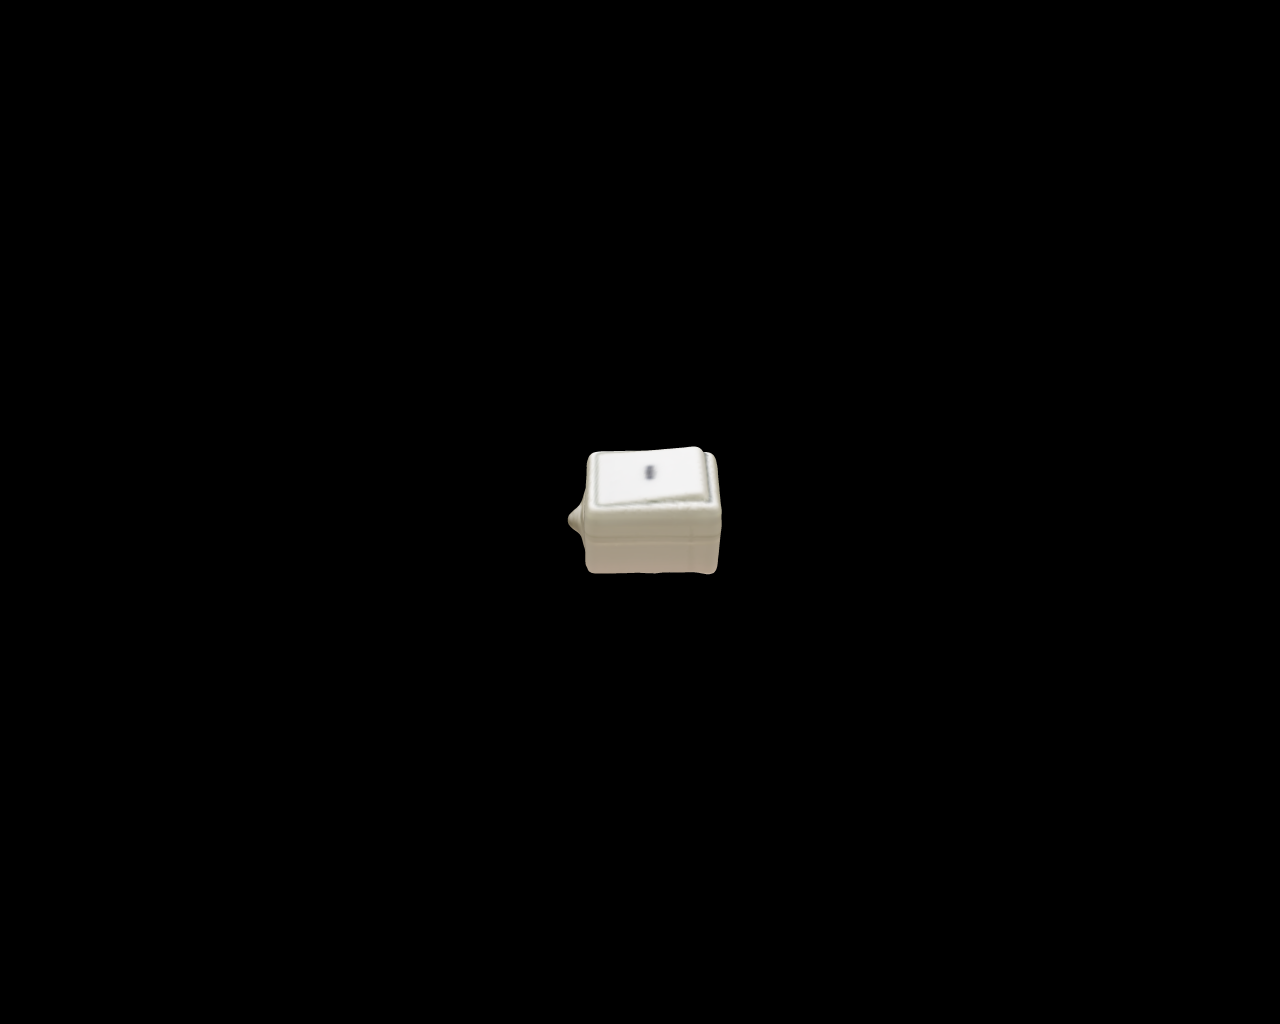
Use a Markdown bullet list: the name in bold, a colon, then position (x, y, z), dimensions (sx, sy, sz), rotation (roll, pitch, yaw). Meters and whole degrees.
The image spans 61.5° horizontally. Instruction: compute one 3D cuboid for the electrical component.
- **electrical component**: position (0.001, -0.003, 0.650), dimensions (0.096, 0.061, 0.062), rotation (0, 39, 0)
